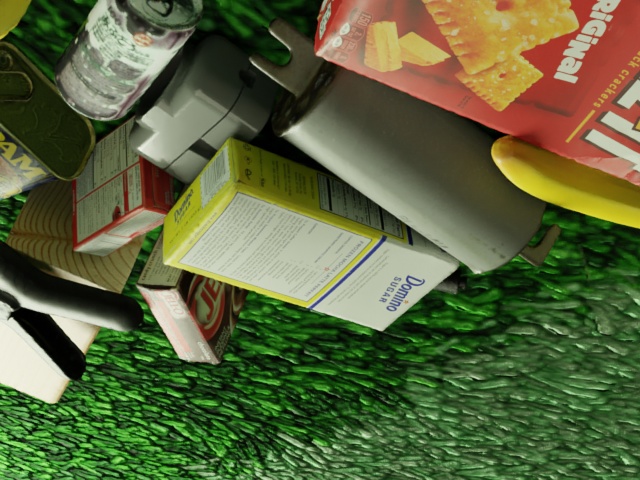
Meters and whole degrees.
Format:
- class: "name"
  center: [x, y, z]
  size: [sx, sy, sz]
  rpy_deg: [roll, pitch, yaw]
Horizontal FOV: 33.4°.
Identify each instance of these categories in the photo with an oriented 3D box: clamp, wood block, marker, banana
- class: "clamp"
  center: [-0.217, 0.043, 0.754]
  size: [0.171, 0.039, 0.120]
  rpy_deg: [29, 135, -9]
- class: "wood block"
  center: [-0.214, 0.040, 0.854]
  size: [0.090, 0.090, 0.206]
  rpy_deg: [25, 141, -12]
- class: "marker"
  center: [0.050, 0.024, 0.806]
  size: [0.121, 0.020, 0.020]
  rpy_deg: [9, 142, 7]
- class: "banana"
  center: [0.184, -0.033, 0.654]
  size: [0.197, 0.037, 0.070]
  rpy_deg: [13, 170, -15]

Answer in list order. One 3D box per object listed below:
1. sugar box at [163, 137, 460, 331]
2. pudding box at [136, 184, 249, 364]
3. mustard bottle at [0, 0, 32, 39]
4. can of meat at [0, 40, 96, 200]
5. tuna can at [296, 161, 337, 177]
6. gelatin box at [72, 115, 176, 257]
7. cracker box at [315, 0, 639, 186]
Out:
- class: "sugar box"
  center: [-0.005, 0.001, 0.707]
  size: [0.176, 0.048, 0.093]
  rpy_deg: [18, 137, -30]
- class: "pudding box"
  center: [-0.082, 0.018, 0.764]
  size: [0.039, 0.113, 0.090]
  rpy_deg: [3, 141, 19]
- class: "mustard bottle"
  center: [-0.257, -0.123, 0.656]
  size: [0.192, 0.096, 0.058]
  rpy_deg: [-20, 132, 36]
- class: "can of meat"
  center: [-0.221, -0.078, 0.736]
  size: [0.084, 0.057, 0.102]
  rpy_deg: [-14, 134, 35]
- class: "tuna can"
  center: [-0.012, -0.015, 0.765]
  size: [0.086, 0.033, 0.086]
  rpy_deg: [9, 142, 7]
- class: "gelatin box"
  center: [-0.137, -0.037, 0.743]
  size: [0.030, 0.073, 0.089]
  rpy_deg: [16, 149, -43]
- class: "cracker box"
  center: [0.123, -0.128, 0.549]
  size: [0.213, 0.072, 0.164]
  rpy_deg: [21, 142, -10]
